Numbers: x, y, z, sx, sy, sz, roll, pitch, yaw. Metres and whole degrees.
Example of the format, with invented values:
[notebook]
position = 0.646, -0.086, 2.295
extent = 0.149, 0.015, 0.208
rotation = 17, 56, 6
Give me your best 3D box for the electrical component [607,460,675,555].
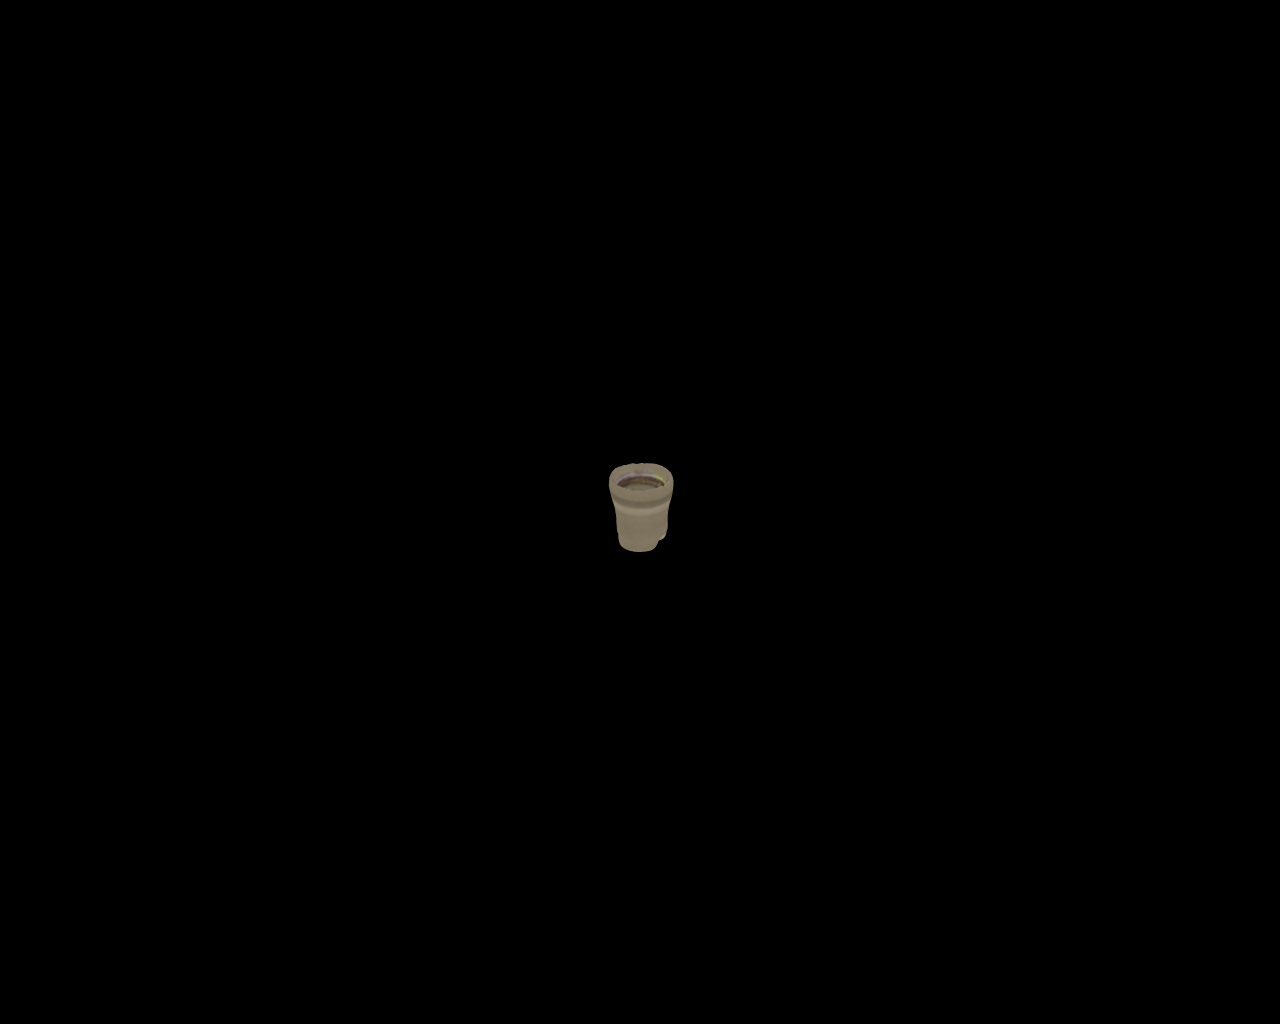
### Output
[electrical component]
position = 0.001, -0.003, 0.650
extent = 0.040, 0.046, 0.040
rotation = 0, 29, 0
